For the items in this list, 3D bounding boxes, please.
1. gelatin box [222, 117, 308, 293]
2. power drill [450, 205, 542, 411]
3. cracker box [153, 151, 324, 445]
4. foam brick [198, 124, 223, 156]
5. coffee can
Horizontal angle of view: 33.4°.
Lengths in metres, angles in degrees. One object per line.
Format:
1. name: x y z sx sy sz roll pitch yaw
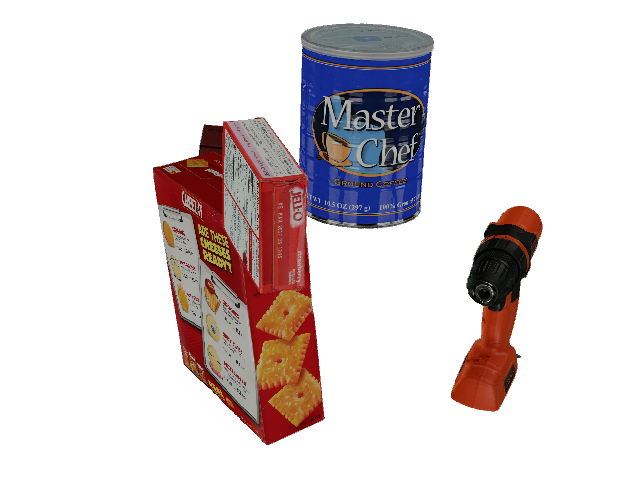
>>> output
1. gelatin box: -0.033 -0.022 0.626 0.030 0.073 0.089 -8 30 -18
2. power drill: 0.176 0.075 1.077 0.057 0.188 0.184 16 28 18
3. cracker box: -0.071 0.047 0.946 0.072 0.214 0.164 -20 31 -27
4. foam brick: -0.090 -0.088 1.139 0.078 0.051 0.053 5 31 -3
5. coffee can: 0.034 -0.093 0.849 0.103 0.140 0.103 2 22 -1
